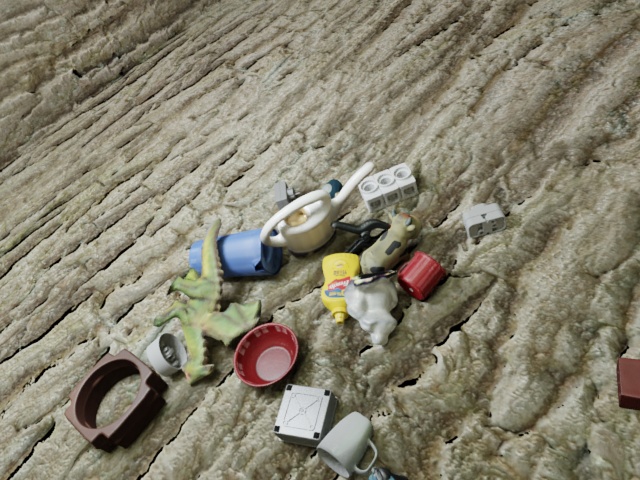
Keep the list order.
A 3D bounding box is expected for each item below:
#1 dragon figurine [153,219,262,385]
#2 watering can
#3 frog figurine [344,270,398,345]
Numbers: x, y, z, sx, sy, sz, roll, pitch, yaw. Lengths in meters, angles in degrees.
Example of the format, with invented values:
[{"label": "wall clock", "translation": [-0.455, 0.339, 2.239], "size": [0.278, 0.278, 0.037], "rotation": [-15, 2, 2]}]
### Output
[{"label": "dragon figurine", "translation": [-0.260, 0.157, 1.303], "size": [0.243, 0.416, 0.120], "rotation": [21, -17, 10]}, {"label": "watering can", "translation": [0.004, -0.069, 1.369], "size": [0.349, 0.106, 0.220], "rotation": [-30, -26, -7]}, {"label": "frog figurine", "translation": [0.126, 0.159, 1.193], "size": [0.122, 0.159, 0.138], "rotation": [-7, 3, 43]}]
